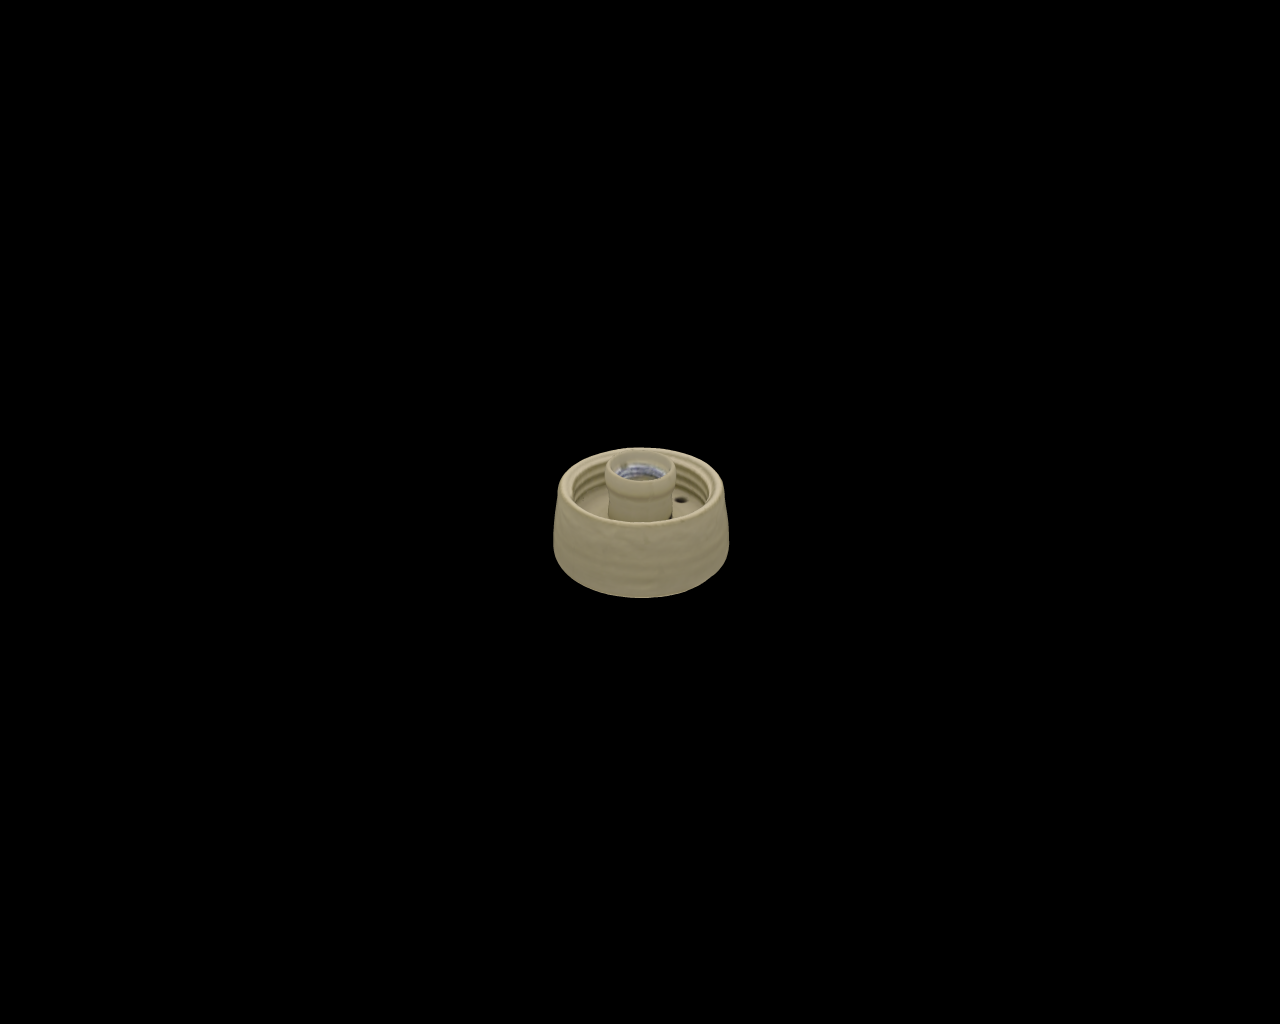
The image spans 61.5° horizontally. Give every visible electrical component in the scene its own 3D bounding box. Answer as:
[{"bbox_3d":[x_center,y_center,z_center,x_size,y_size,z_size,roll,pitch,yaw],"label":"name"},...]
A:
[{"bbox_3d":[0.001,-0.003,0.650,0.108,0.060,0.108,0,31,0],"label":"electrical component"}]
